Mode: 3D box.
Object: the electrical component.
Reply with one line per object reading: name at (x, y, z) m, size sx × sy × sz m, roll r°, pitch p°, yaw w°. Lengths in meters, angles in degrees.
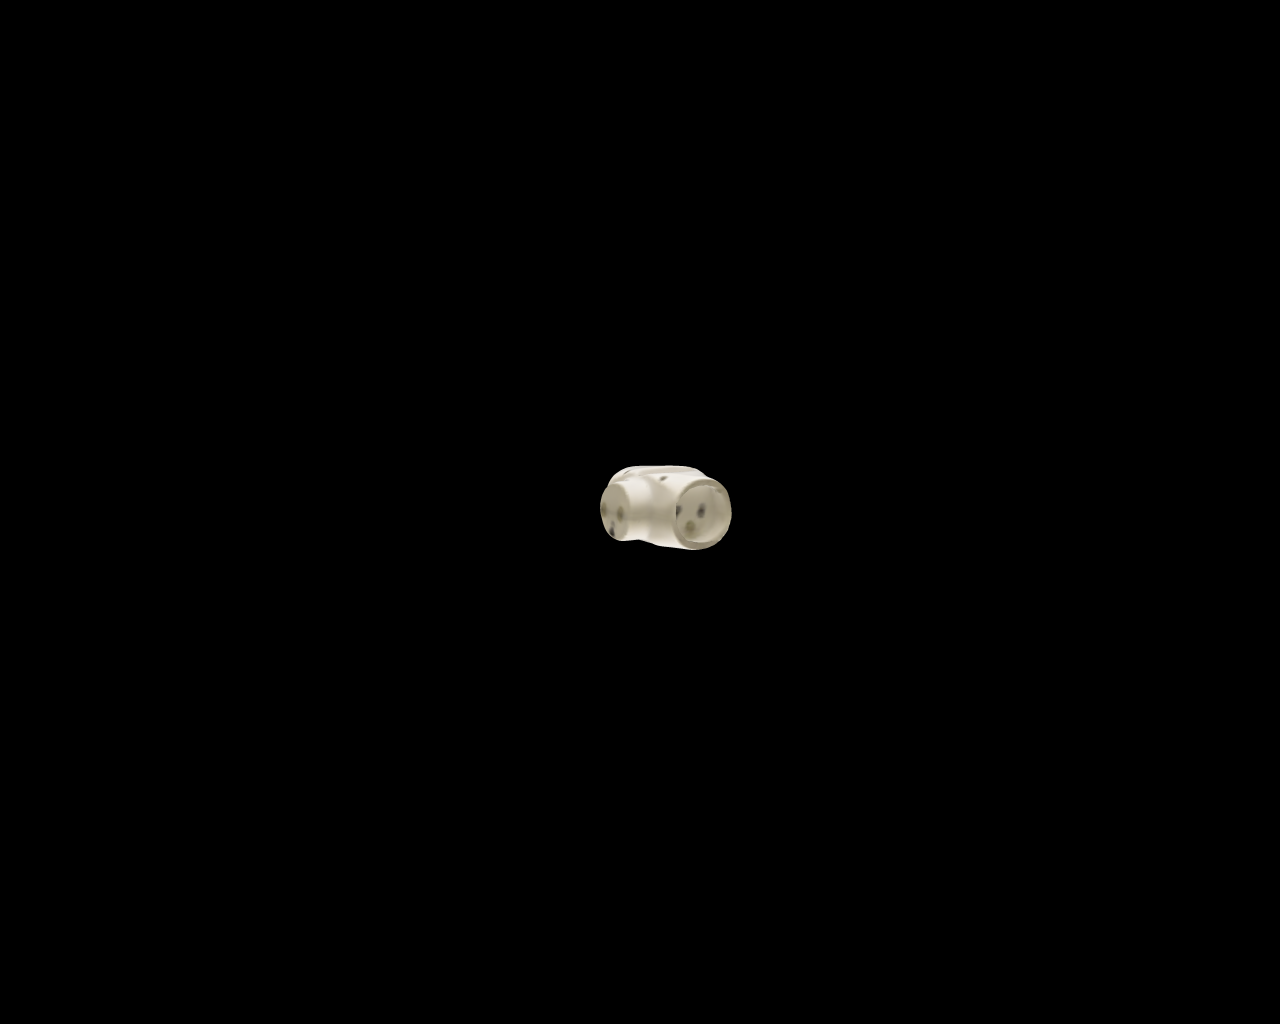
electrical component at (0.001, -0.003, 0.650) m, size 0.079 × 0.043 × 0.077 m, roll -6°, pitch 11°, yaw -31°
